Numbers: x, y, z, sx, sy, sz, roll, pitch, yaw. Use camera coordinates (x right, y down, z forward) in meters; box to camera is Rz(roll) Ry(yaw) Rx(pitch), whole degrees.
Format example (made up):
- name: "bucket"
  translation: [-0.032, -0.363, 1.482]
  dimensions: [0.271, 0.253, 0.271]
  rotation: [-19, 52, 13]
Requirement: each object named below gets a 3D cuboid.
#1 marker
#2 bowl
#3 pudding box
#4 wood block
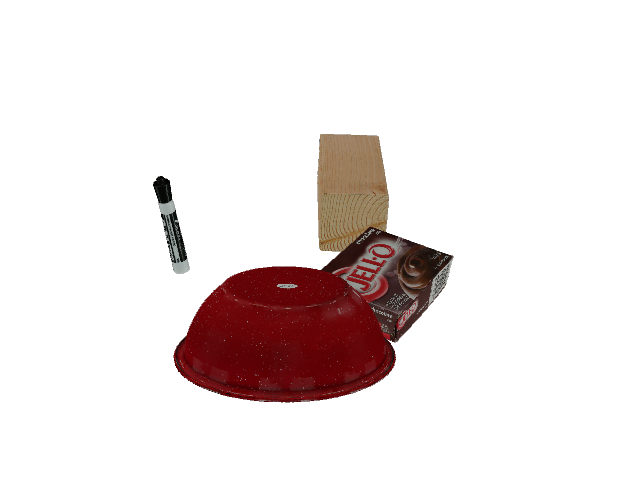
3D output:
- name: "marker"
  translation: [-0.168, -0.017, 1.198]
  dimensions: [0.020, 0.121, 0.020]
  rotation: [-7, 31, 4]
- name: "bowl"
  translation: [-0.025, 0.058, 0.767]
  dimensions: [0.162, 0.055, 0.162]
  rotation: [1, 17, 0]
- name: "pudding box"
  translation: [0.056, 0.038, 0.969]
  dimensions: [0.090, 0.039, 0.113]
  rotation: [21, 34, 23]
- name: "wood block"
  translation: [0.043, -0.071, 1.518]
  dimensions: [0.091, 0.090, 0.206]
  rotation: [2, 28, -2]
